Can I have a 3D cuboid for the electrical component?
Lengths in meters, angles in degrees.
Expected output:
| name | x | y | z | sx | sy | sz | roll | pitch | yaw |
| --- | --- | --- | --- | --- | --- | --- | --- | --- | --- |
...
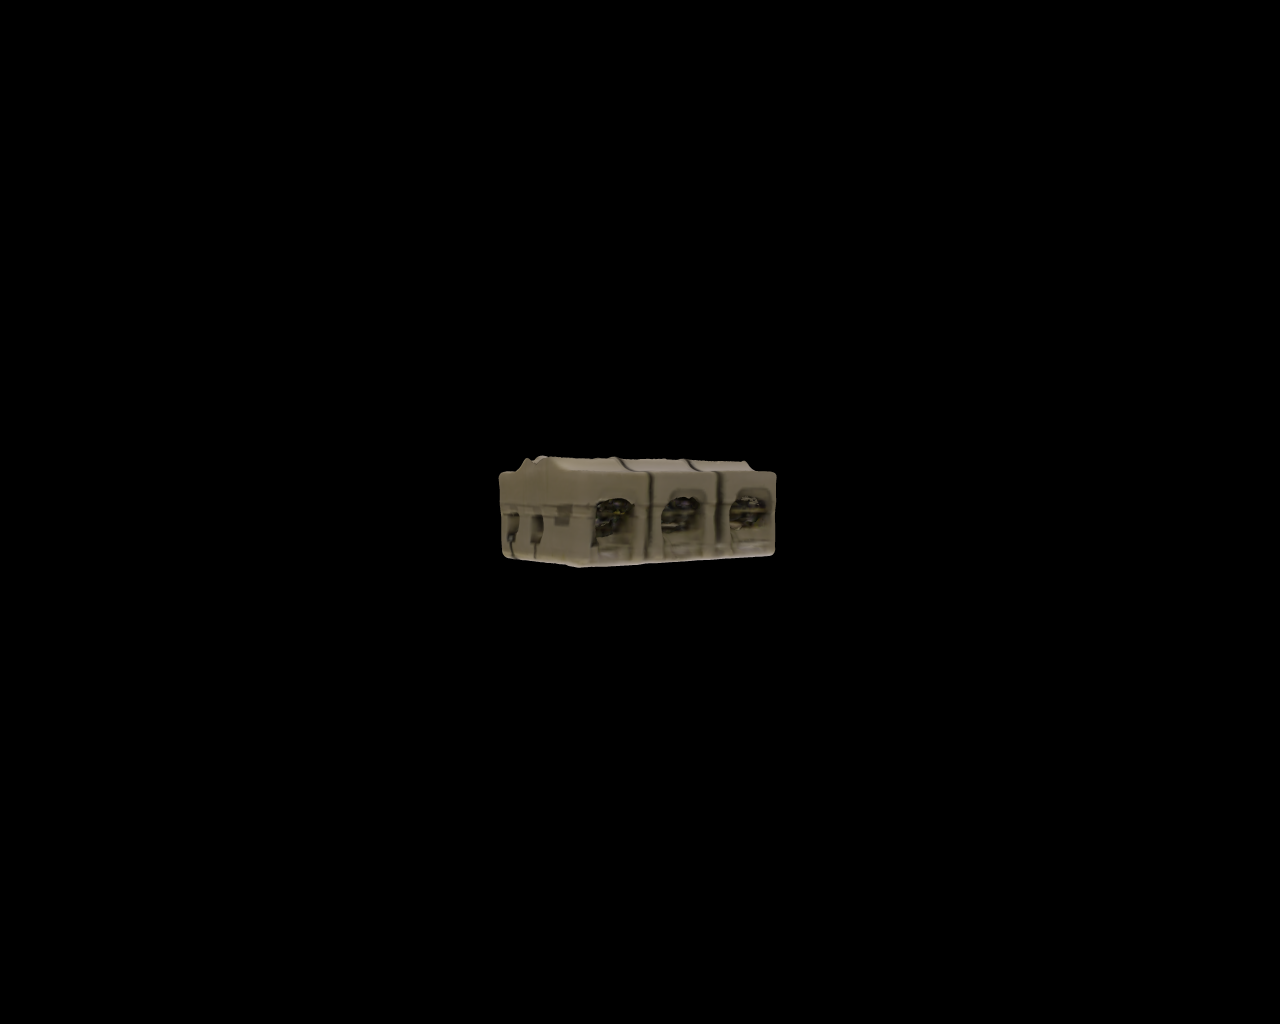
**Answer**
| name | x | y | z | sx | sy | sz | roll | pitch | yaw |
| --- | --- | --- | --- | --- | --- | --- | --- | --- | --- |
| electrical component | 0.001 | -0.003 | 0.650 | 0.150 | 0.061 | 0.089 | 0 | 0 | -37 |
